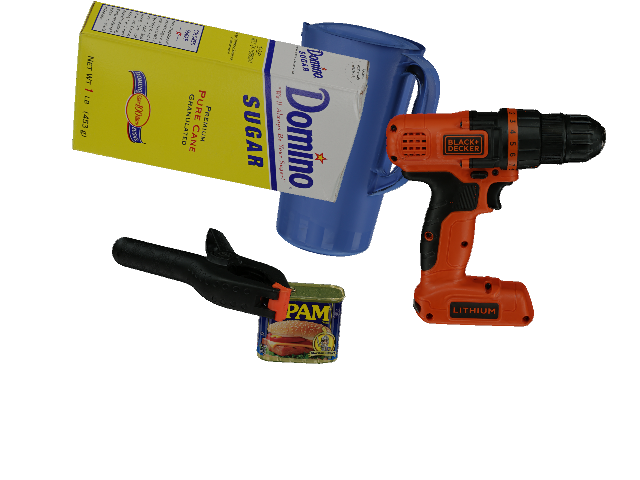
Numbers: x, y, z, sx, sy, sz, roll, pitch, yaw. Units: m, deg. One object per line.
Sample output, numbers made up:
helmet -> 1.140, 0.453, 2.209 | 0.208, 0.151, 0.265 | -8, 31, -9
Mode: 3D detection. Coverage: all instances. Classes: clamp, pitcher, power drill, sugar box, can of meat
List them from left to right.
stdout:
sugar box -> -0.064, -0.085, 0.678 | 0.176, 0.093, 0.048 | 12, 43, -3
clamp -> -0.083, 0.025, 0.928 | 0.172, 0.039, 0.120 | 23, 26, 31
can of meat -> -0.025, 0.098, 1.265 | 0.102, 0.084, 0.057 | 4, 14, -4
pitcher -> 0.032, -0.107, 1.154 | 0.145, 0.243, 0.149 | 9, 17, -7
power drill -> 0.150, -0.021, 0.925 | 0.184, 0.188, 0.057 | 1, 14, 9
